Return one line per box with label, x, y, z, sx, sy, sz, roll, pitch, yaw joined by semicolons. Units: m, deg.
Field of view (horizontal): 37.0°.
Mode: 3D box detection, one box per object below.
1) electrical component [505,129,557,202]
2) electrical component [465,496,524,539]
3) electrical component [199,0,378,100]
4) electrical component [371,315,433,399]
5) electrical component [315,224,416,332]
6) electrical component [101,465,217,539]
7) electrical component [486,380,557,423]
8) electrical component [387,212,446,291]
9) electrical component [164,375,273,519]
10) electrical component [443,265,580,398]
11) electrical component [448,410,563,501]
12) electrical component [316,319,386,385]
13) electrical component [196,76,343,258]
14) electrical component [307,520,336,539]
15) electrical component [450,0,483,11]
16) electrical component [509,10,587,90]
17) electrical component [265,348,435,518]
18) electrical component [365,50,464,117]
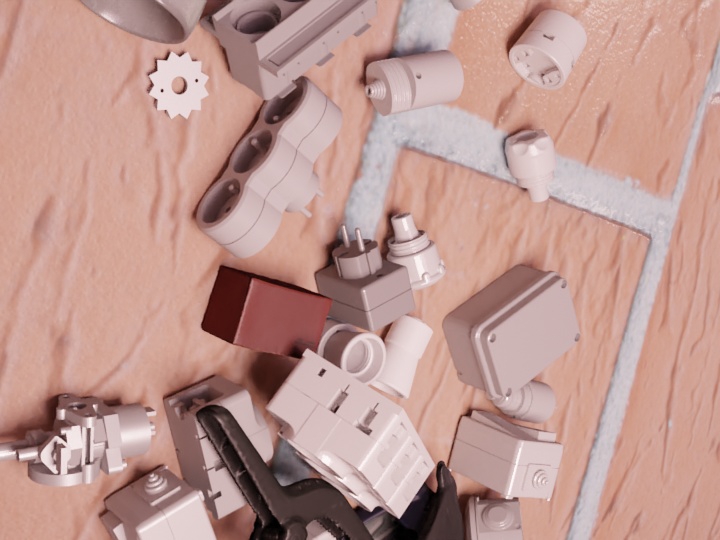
electrical component;0.156;-0.092;0.966;0.043;0.043;0.062;-31;119;-28
electrical component;0.126;0.249;0.998;0.051;0.080;0.080;-7;110;7
electrical component;-0.042;-0.182;0.773;0.121;0.079;0.063;-43;153;-22
electrical component;0.034;0.071;0.914;0.044;0.044;0.065;37;73;-37
electrical component;0.000;0.000;0.853;0.047;0.066;0.076;-27;116;-30
electrical component;-0.146;0.193;0.788;0.061;0.062;0.096;-28;116;-28
electrical component;0.150;0.121;1.015;0.078;0.040;0.040;15;91;-39
electrical component;0.043;-0.016;0.897;0.048;0.048;0.062;-27;109;-30
electrical component;-0.104;0.131;0.814;0.056;0.050;0.089;-23;114;-32
electrical component;0.140;0.055;0.980;0.113;0.057;0.078;-33;119;-27
electrical component;0.138;0.169;0.981;0.062;0.096;0.061;12;92;-39
electrical component;-0.013;0.066;0.866;0.045;0.055;0.045;-10;107;-36
electrical component;-0.056;-0.068;0.802;0.074;0.052;0.138;40;76;-37
electrical component;-0.054;0.255;0.884;0.076;0.047;0.083;-25;114;-30
electrical component;0.075;-0.247;0.868;0.065;0.044;0.044;41;75;-32
electrical component;0.166;-0.194;0.943;0.055;0.055;0.047;48;68;-35
electrical component;-0.006;0.133;0.828;0.061;0.089;0.150;-54;155;-14
electrical component;0.039;-0.149;0.861;0.081;0.043;0.043;-17;111;-34
